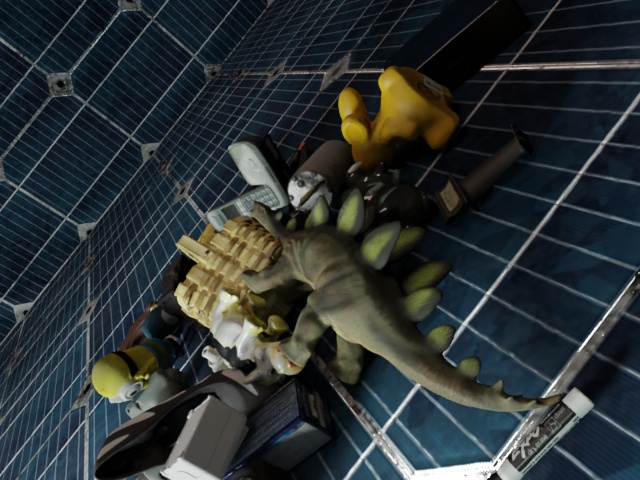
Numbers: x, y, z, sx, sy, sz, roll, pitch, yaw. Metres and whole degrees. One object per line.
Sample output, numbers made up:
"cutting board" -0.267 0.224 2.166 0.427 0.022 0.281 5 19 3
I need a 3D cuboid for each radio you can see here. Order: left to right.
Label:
"radio" 0.214 -0.317 0.886 0.229 0.073 0.131 -36 30 24

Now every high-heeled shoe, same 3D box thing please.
"high-heeled shoe" -0.154 0.229 0.668 0.249 0.086 0.145 -22 0 14

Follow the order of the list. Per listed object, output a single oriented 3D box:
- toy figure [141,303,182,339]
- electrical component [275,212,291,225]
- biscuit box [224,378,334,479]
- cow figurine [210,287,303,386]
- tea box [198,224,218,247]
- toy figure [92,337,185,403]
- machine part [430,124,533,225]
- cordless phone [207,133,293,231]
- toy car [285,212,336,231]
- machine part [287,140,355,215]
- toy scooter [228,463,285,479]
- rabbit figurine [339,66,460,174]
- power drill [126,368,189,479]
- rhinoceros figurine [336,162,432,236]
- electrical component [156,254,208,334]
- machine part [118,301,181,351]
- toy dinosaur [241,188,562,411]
"toy figure" -0.287 0.135 1.073 0.058 0.064 0.154 6 41 34
"electrical component" -0.079 -0.006 0.976 0.102 0.045 0.078 -17 47 49
"biscuit box" -0.076 0.255 0.645 0.202 0.059 0.063 -41 30 17
"cow figurine" -0.086 0.137 0.681 0.168 0.068 0.098 38 105 49
"tea box" -0.194 0.016 1.101 0.098 0.068 0.170 -57 27 -10
"toy figure" -0.323 0.224 0.955 0.082 0.089 0.180 -66 -13 20
"machine part" 0.199 -0.079 0.660 0.139 0.039 0.084 -44 20 17
"cordless phone" -0.148 -0.103 0.998 0.184 0.146 0.089 -25 24 16
"toy car" -0.002 -0.003 0.850 0.073 0.056 0.202 -43 29 1
"machine part" 0.007 -0.106 0.880 0.079 0.079 0.243 -36 10 28
"toy scooter" -0.098 0.334 0.569 0.184 0.075 0.135 -43 28 22
"rabbit figurine" 0.103 -0.166 0.814 0.173 0.162 0.122 -51 34 42
"power drill" -0.242 0.299 0.821 0.232 0.086 0.207 -53 24 -6
"rhinoceros figurine" 0.083 -0.061 0.771 0.112 0.073 0.190 -53 28 0
"electrical component" -0.245 0.095 1.032 0.058 0.114 0.134 -36 33 23
"machine part" -0.363 0.212 1.134 0.179 0.056 0.179 -37 32 28
"toy dinosaur" 0.040 0.059 0.609 0.198 0.105 0.472 -57 47 12
